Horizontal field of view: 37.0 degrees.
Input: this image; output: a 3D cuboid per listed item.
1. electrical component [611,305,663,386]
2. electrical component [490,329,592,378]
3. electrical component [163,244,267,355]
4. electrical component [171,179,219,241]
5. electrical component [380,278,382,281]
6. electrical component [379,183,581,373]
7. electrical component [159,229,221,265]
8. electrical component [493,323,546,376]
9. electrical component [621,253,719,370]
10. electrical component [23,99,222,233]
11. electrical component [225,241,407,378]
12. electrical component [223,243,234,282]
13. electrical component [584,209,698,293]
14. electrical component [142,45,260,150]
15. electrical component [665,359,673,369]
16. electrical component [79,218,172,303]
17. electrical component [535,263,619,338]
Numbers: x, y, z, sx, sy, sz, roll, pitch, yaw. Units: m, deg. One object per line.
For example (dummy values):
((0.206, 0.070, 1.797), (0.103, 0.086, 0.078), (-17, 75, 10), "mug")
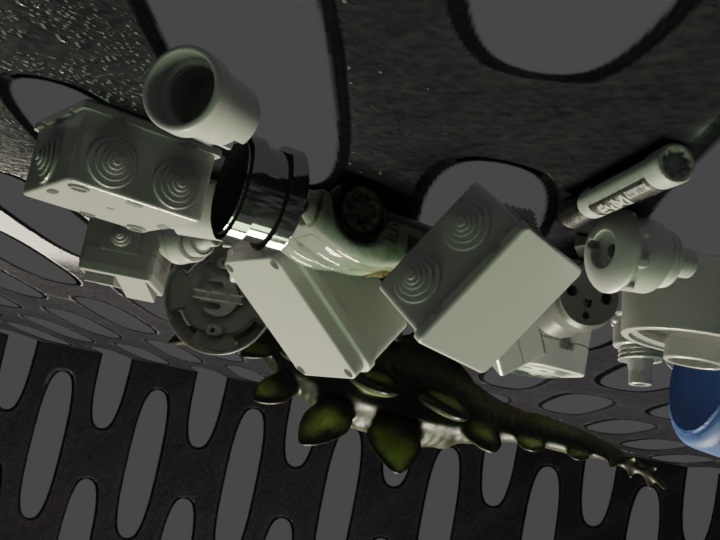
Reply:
((0.219, 0.059, 0.838), (0.048, 0.062, 0.048), (4, 166, 1), "electrical component")
((0.153, 0.057, 0.914), (0.054, 0.059, 0.095), (15, 169, -18), "electrical component")
((-0.118, 0.024, 0.923), (0.099, 0.099, 0.064), (11, 175, 2), "electrical component")
((-0.117, -0.043, 0.717), (0.078, 0.040, 0.040), (9, 169, 10), "electrical component")
((0.000, 0.000, 0.811), (0.045, 0.045, 0.055), (12, 170, -5), "electrical component")
((0.070, 0.005, 0.630), (0.048, 0.099, 0.100), (49, -168, 34), "electrical component")
((-0.133, -0.023, 0.859), (0.035, 0.035, 0.061), (20, 164, -41), "electrical component")
((0.118, 0.028, 0.794), (0.065, 0.077, 0.047), (54, 167, 52), "electrical component")
((0.223, 0.032, 0.703), (0.108, 0.060, 0.108), (11, 169, 2), "electrical component")
((-0.145, -0.058, 0.644), (0.100, 0.048, 0.100), (18, 167, -33), "electrical component")
((-0.032, 0.017, 0.750), (0.078, 0.057, 0.113), (-4, 125, 53), "electrical component")
((-0.070, -0.008, 0.852), (0.078, 0.040, 0.040), (4, 170, -7), "electrical component")
((0.162, -0.008, 0.609), (0.062, 0.048, 0.048), (8, 172, -25), "electrical component")
((-0.071, -0.077, 0.496), (0.040, 0.040, 0.046), (7, 174, 22), "electrical component")
((0.294, 0.080, 0.942), (0.044, 0.044, 0.065), (2, 162, 39), "electrical component")
((-0.197, -0.012, 0.909), (0.062, 0.061, 0.096), (11, 169, 0), "electrical component")
((0.143, 0.020, 0.716), (0.045, 0.045, 0.055), (13, 169, -7), "electrical component")
